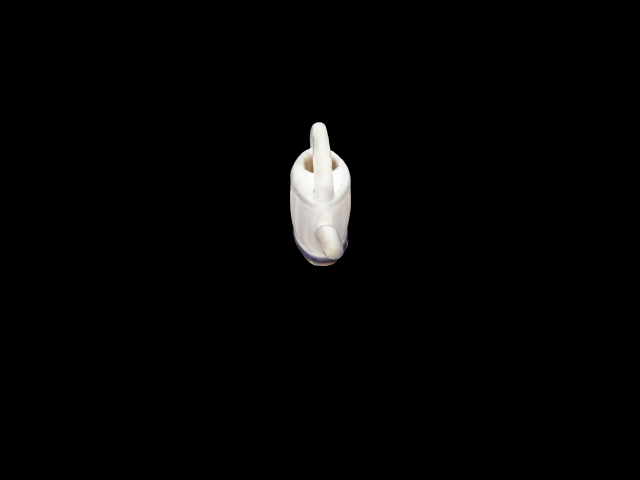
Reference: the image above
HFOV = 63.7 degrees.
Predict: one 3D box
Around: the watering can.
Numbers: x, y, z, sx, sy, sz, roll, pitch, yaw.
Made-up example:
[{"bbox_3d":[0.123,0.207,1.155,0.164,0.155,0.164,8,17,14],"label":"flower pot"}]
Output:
[{"bbox_3d":[0.003,-0.043,0.850,0.104,0.219,0.356,-2,44,-2],"label":"watering can"}]
